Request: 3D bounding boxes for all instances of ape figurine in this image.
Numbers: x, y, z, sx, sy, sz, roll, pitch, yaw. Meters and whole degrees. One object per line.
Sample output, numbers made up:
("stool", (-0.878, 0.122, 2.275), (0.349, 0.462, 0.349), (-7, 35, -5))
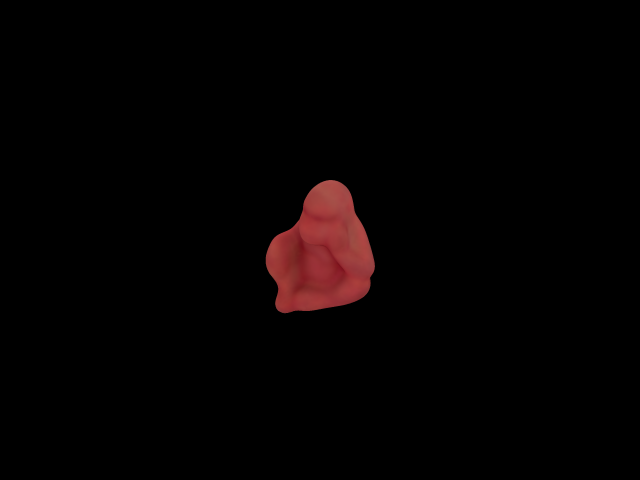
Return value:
("ape figurine", (0.004, 0.001, 0.400), (0.077, 0.092, 0.076), (22, 40, 30))
